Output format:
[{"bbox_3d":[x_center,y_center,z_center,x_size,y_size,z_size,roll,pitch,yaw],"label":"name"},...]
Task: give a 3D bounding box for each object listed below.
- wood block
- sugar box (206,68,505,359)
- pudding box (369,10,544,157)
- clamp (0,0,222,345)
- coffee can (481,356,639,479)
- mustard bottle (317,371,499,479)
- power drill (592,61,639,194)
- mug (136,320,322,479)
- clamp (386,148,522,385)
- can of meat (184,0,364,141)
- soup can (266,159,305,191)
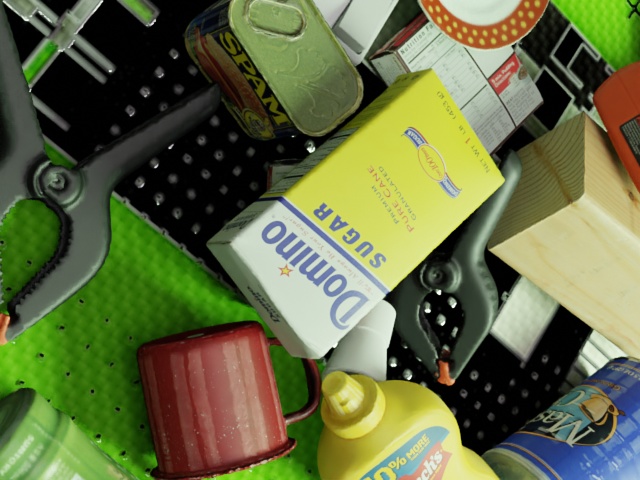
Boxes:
[{"bbox_3d":[0.231,0.011,0.804,0.206,0.090,0.090,35,44,-24],"label":"wood block"},{"bbox_3d":[0.026,-0.018,0.658,0.176,0.048,0.093,-44,107,-23],"label":"sugar box"},{"bbox_3d":[0.102,-0.117,0.781,0.090,0.039,0.113,-44,107,-21],"label":"pudding box"},{"bbox_3d":[-0.152,-0.036,0.647,0.164,0.036,0.210,15,83,-24],"label":"clamp"},{"bbox_3d":[0.202,0.166,0.798,0.140,0.103,0.103,-30,104,-25],"label":"coffee can"},{"bbox_3d":[0.052,0.148,0.709,0.096,0.058,0.191,-37,127,-1],"label":"mustard bottle"},{"bbox_3d":[0.278,-0.090,0.808,0.187,0.057,0.184,-5,65,-51],"label":"power drill"},{"bbox_3d":[-0.056,0.095,0.666,0.117,0.093,0.081,-11,91,-12],"label":"mug"},{"bbox_3d":[0.075,0.015,0.754,0.039,0.120,0.171,-27,123,-68],"label":"clamp"},{"bbox_3d":[-0.032,-0.114,0.684,0.057,0.084,0.102,-42,108,-22],"label":"can of meat"},{"bbox_3d":[-0.005,0.001,0.708,0.068,0.069,0.102,5,87,-28],"label":"soup can"}]
